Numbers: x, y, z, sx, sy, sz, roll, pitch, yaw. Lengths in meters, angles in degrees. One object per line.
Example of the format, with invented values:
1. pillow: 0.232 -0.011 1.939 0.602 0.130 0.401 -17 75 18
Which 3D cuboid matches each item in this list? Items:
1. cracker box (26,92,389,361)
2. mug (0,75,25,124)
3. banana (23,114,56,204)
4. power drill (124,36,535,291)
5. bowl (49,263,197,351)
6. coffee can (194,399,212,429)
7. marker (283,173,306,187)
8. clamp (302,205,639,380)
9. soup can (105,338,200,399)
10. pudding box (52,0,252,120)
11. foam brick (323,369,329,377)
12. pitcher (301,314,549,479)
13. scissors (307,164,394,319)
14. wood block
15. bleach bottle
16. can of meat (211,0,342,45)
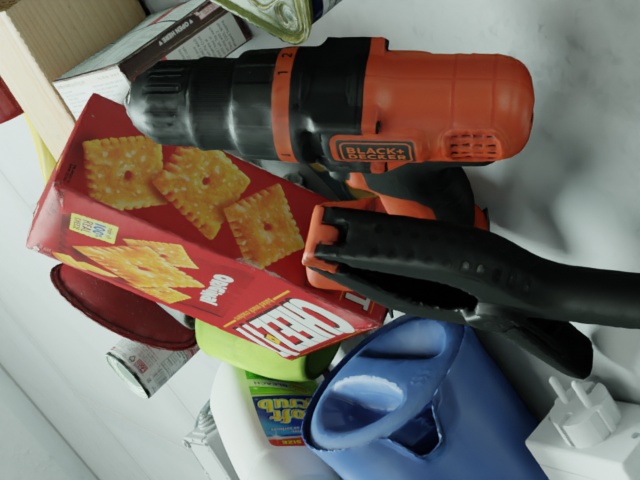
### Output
1. cracker box: -0.075 0.003 0.694 0.213 0.072 0.164 25 159 -14
2. mug: -0.258 -0.142 0.826 0.117 0.093 0.081 17 142 52
3. banana: -0.274 -0.129 0.974 0.198 0.069 0.037 62 -177 5
4. power drill: 0.013 -0.031 0.536 0.184 0.057 0.187 4 157 13
5. bowl: -0.180 0.043 1.049 0.162 0.055 0.162 27 -168 -6
6. coffee can: -0.054 0.226 1.123 0.103 0.102 0.140 15 142 52
7. marker: -0.005 0.001 0.780 0.020 0.020 0.121 27 150 39
8. clamp: 0.096 0.024 0.517 0.209 0.036 0.165 19 160 -20
9. soup can: -0.171 0.112 1.141 0.068 0.102 0.068 37 156 20
10. pudding box: -0.110 -0.114 0.682 0.114 0.090 0.039 2 129 58
11. foam brick: -0.031 0.142 0.980 0.051 0.078 0.053 21 147 48
12. pitcher: 0.108 0.169 0.740 0.145 0.149 0.242 -22 114 43
13. scissors: 0.016 -0.024 0.708 0.096 0.016 0.202 38 156 23
14. wood block: -0.161 -0.107 0.783 0.090 0.090 0.206 21 146 47
15. bleach bottle: -0.019 0.160 0.810 0.102 0.068 0.251 13 -170 -17
16. can of meat: -0.016 -0.146 0.477 0.102 0.083 0.057 34 154 28
